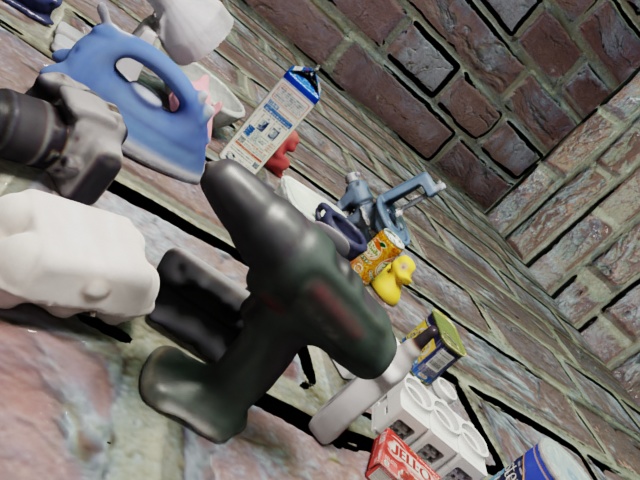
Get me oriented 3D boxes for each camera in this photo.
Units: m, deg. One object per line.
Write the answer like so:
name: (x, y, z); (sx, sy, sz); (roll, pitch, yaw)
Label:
camera: (-0.287, -0.127, 0.604); (0.137, 0.100, 0.143); (15, 34, -55)

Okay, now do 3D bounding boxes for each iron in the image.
iron: (-0.236, -0.196, 0.794); (0.259, 0.141, 0.118); (33, 22, -30)

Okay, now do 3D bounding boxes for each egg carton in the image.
egg carton: (-0.214, 0.019, 0.494); (0.151, 0.069, 0.107); (21, 30, -49)

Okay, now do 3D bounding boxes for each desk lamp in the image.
desk lamp: (-0.274, -0.339, 0.908); (0.204, 0.213, 0.117); (29, 23, -36)

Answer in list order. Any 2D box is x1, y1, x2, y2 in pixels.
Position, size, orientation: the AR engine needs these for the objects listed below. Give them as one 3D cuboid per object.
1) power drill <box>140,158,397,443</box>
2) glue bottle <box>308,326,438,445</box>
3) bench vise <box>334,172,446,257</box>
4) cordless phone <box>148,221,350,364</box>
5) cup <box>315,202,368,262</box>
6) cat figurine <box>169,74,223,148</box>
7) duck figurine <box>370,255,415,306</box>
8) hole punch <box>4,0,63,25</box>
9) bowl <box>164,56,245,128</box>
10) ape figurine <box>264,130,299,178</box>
power drill: (-0.056, 0.070, 0.492); (0.230, 0.208, 0.075); (37, 20, -20)
glue bottle: (0.063, 0.150, 0.618); (0.037, 0.173, 0.078); (47, 19, 10)
bench vise: (0.138, -0.079, 1.185); (0.207, 0.219, 0.122); (45, 19, 3)
cordless phone: (-0.072, 0.030, 0.582); (0.148, 0.185, 0.094); (36, 20, -21)
cup: (0.009, 0.003, 0.942); (0.092, 0.095, 0.117); (14, 35, -56)
cat figurine: (-0.204, -0.213, 0.933); (0.067, 0.117, 0.128); (48, 19, 13)
duck figurine: (0.145, 0.064, 1.105); (0.078, 0.086, 0.104); (34, 21, -27)
hole punch: (-0.449, -0.411, 0.894); (0.109, 0.091, 0.101); (28, 24, -38)
bowl: (-0.225, -0.260, 1.056); (0.168, 0.074, 0.167); (38, 19, -16)
ape figurine: (-0.078, -0.186, 1.172); (0.076, 0.092, 0.078); (39, 19, -15)
